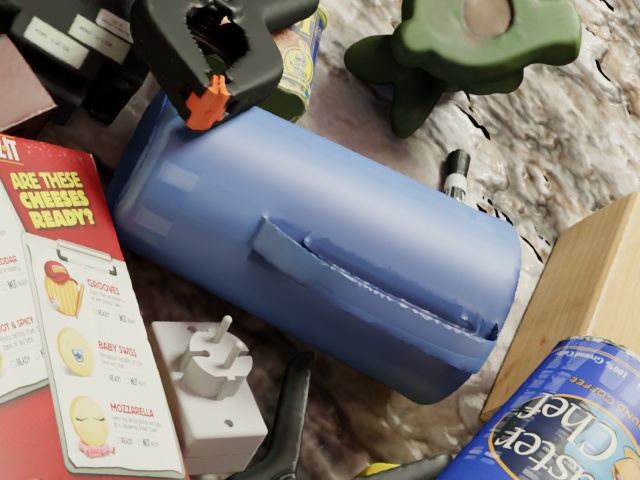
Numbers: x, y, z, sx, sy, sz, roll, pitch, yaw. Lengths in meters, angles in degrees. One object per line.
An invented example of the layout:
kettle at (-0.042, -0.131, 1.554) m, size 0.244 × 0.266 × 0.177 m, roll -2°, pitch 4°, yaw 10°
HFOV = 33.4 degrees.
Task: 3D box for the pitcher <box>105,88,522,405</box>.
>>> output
pitcher at (-0.004, 0.001, 0.655) m, size 0.242 × 0.149 × 0.145 m, roll 26°, pitch 57°, yaw -17°

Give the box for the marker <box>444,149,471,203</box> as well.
marker at (0.102, -0.021, 0.819) m, size 0.020 × 0.020 × 0.121 m, roll 27°, pitch 53°, yaw -21°

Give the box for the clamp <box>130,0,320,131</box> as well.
clamp at (-0.058, -0.133, 0.646) m, size 0.164 × 0.036 × 0.210 m, roll 17°, pitch 37°, yaw -27°

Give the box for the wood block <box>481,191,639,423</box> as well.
wood block at (0.212, 0.071, 0.800) m, size 0.090 × 0.090 × 0.205 m, roll 42°, pitch 49°, yaw -10°

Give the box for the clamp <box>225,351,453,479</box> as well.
clamp at (-0.004, 0.153, 0.613) m, size 0.120 × 0.039 × 0.171 m, roll 24°, pitch 59°, yaw 20°

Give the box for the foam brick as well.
foam brick at (-0.194, -0.068, 0.599) m, size 0.052 × 0.078 × 0.051 m, roll -35°, pitch 89°, yaw -39°

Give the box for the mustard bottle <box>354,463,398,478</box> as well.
mustard bottle at (0.054, 0.234, 0.622) m, size 0.096 × 0.058 × 0.191 m, roll 19°, pitch 56°, yaw -14°

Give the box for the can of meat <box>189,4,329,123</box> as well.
can of meat at (-0.050, -0.136, 0.750) m, size 0.102 × 0.058 × 0.084 m, roll 23°, pitch 58°, yaw -23°

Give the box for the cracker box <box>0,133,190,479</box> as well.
cracker box at (-0.158, 0.054, 0.525) m, size 0.164 × 0.072 × 0.214 m, roll 10°, pitch 57°, yaw -63°

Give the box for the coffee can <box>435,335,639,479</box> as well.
coffee can at (0.133, 0.136, 0.602) m, size 0.140 × 0.103 × 0.103 m, roll -41°, pitch 92°, yaw -28°
